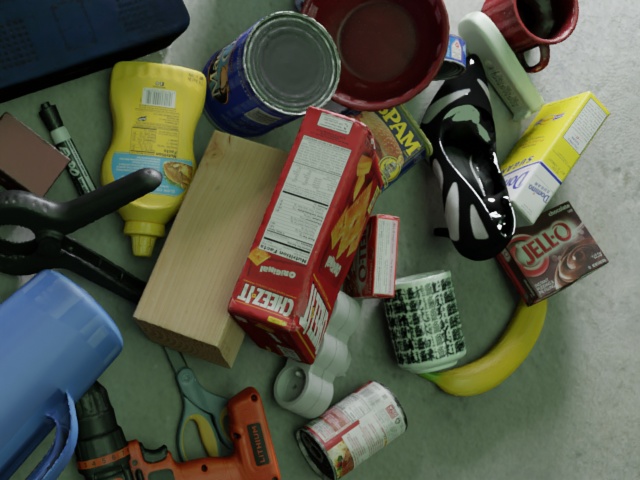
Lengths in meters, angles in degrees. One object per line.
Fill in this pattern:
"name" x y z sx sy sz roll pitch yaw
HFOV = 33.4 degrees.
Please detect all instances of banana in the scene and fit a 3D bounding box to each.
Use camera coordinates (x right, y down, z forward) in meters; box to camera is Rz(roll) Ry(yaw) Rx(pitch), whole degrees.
"banana" 0.206 0.125 1.235 0.197 0.037 0.069 -34 99 -23

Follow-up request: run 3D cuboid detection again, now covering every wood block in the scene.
"wood block" -0.097 0.010 1.057 0.091 0.090 0.206 17 71 11

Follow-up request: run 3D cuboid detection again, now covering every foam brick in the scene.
"foam brick" -0.288 -0.077 1.021 0.078 0.053 0.051 39 72 -16

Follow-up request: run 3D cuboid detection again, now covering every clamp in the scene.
"clamp" -0.246 -0.012 1.003 0.209 0.165 0.036 8 38 -12

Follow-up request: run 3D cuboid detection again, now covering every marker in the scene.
"marker" -0.247 -0.081 1.059 0.020 0.020 0.121 -28 98 -23

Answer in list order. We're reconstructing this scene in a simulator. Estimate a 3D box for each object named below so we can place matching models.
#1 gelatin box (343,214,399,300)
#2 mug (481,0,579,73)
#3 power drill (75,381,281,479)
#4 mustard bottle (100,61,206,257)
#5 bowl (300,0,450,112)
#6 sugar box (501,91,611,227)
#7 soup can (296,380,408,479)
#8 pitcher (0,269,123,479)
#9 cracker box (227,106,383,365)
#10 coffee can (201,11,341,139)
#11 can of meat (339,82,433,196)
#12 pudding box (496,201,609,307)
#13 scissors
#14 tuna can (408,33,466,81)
"gelatin box" 0.054 0.019 1.156 0.030 0.073 0.089 6 83 -24
"mug" 0.245 -0.255 1.258 0.093 0.082 0.117 -11 90 -24
"power drill" -0.144 0.206 1.051 0.187 0.057 0.184 -15 93 -13
"mustard bottle" -0.170 -0.078 1.071 0.096 0.058 0.191 6 83 -15
"bowl" 0.058 -0.215 1.134 0.162 0.055 0.162 0 92 10
"sugar box" 0.254 -0.091 1.243 0.048 0.093 0.176 45 70 -14
"soup can" 0.034 0.203 1.135 0.102 0.069 0.068 -31 98 -24
"pitcher" -0.287 0.149 0.956 0.242 0.145 0.149 -47 105 -21
"cracker box" -0.007 0.001 1.048 0.072 0.164 0.213 18 76 13
"coffee can" -0.054 -0.164 1.085 0.102 0.140 0.103 2 85 -24
"can of meat" 0.060 -0.109 1.179 0.083 0.058 0.102 -40 101 -19
"pudding box" 0.269 0.016 1.257 0.113 0.039 0.090 -23 74 -26
"scissors" -0.119 0.145 1.099 0.096 0.016 0.202 -9 90 -21
"tuna can" 0.121 -0.206 1.197 0.086 0.086 0.034 5 82 -24
